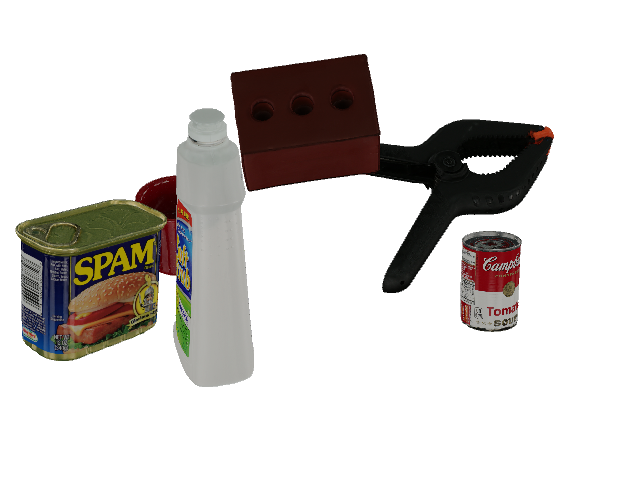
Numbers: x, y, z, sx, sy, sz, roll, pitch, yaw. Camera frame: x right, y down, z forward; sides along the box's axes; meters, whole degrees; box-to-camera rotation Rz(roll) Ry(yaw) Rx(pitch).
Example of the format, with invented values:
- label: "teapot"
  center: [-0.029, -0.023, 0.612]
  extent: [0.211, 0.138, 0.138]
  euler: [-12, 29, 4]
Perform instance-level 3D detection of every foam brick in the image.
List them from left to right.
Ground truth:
- label: "foam brick"
  center: [-0.008, -0.065, 0.598]
  extent: [0.078, 0.053, 0.051]
  euler: [-9, -20, 1]

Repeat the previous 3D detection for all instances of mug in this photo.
- label: "mug"
  center: [-0.164, -0.009, 1.184]
  extent: [0.093, 0.081, 0.117]
  euler: [20, 39, 24]

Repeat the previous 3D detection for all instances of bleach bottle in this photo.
- label: "bleach bottle"
  center: [-0.095, 0.002, 0.921]
  extent: [0.068, 0.251, 0.103]
  euler: [-8, 34, -15]

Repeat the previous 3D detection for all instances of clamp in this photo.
- label: "clamp"
  center: [0.101, -0.042, 0.853]
  extent: [0.209, 0.165, 0.036]
  euler: [-14, -36, -15]

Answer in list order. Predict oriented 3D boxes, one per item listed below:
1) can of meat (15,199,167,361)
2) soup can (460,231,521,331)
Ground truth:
- label: "can of meat"
  center: [-0.157, 0.026, 0.733]
  extent: [0.058, 0.084, 0.101]
  euler: [23, 27, 35]
- label: "soup can"
  center: [0.198, 0.047, 1.245]
  extent: [0.068, 0.102, 0.068]
  euler: [-1, 18, 0]
